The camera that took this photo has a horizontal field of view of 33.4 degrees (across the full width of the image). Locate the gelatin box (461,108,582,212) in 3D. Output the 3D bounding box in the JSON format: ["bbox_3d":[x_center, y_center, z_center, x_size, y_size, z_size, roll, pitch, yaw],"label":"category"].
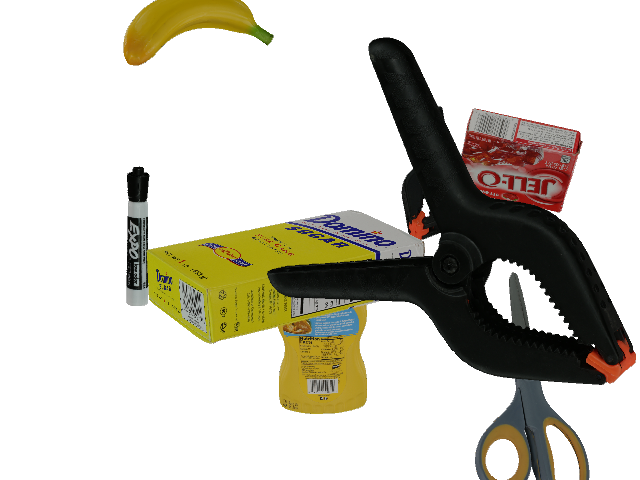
[{"bbox_3d":[0.158,-0.063,0.857,0.089,0.030,0.073,14,-35,10],"label":"gelatin box"}]

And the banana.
[{"bbox_3d":[-0.125,-0.208,1.017,0.070,0.037,0.197,45,38,19],"label":"banana"}]

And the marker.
[{"bbox_3d":[-0.157,-0.003,0.915,0.020,0.121,0.020,3,16,-1],"label":"marker"}]

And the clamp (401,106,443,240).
[{"bbox_3d":[0.128,-0.071,1.090,0.120,0.039,0.171,28,54,28],"label":"clamp"}]

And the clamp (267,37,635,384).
[{"bbox_3d":[0.075,-0.001,0.564,0.210,0.165,0.036,29,26,25],"label":"clamp"}]

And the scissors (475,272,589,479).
[{"bbox_3d":[0.151,0.121,0.860,0.096,0.202,0.016,-12,-30,-12],"label":"scissors"}]

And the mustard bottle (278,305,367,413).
[{"bbox_3d":[0.001,0.089,1.132,0.096,0.192,0.058,-1,23,1],"label":"mustard bottle"}]

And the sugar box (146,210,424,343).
[{"bbox_3d":[-0.023,0.020,0.752,0.175,0.048,0.093,-15,25,-31],"label":"sugar box"}]
